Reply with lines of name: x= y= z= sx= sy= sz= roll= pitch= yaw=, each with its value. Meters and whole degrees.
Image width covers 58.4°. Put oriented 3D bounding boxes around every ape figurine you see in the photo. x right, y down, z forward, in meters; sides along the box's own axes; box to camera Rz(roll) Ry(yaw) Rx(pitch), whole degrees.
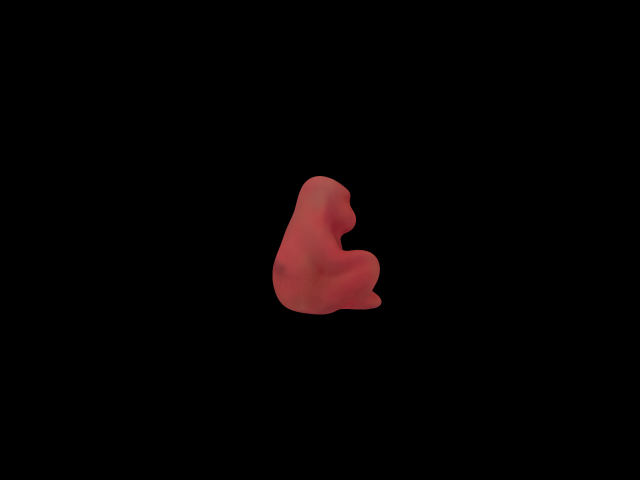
ape figurine: x=0.004 y=0.001 z=0.400 sx=0.076 sy=0.092 sz=0.077 roll=-4 pitch=15 yaw=-14
